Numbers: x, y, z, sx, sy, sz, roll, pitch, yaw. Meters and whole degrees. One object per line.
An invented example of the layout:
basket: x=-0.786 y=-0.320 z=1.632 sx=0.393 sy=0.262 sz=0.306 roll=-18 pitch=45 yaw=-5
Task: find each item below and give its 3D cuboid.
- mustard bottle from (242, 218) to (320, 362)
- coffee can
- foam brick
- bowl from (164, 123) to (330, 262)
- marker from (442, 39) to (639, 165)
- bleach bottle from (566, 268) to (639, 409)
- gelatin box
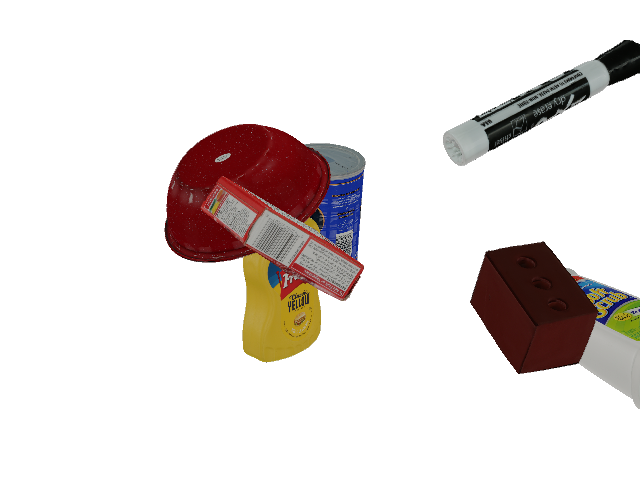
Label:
mustard bottle: x=-0.040 y=0.027 z=1.127 sx=0.058 sy=0.192 sz=0.096 roll=21 pitch=31 yaw=39
coffee can: x=0.001 y=-0.039 z=1.349 sx=0.103 sy=0.140 sz=0.103 roll=2 pitch=27 yaw=-1
foam brick: x=0.151 y=0.048 z=0.763 sx=0.052 sy=0.051 sz=0.078 roll=-8 pitch=44 yaw=-22
bowl: x=-0.075 y=-0.054 z=0.942 sx=0.162 sy=0.055 sz=0.162 roll=-17 pitch=37 yaw=13
marker: x=0.116 y=-0.071 z=0.540 sx=0.121 sy=0.020 sz=0.020 roll=-28 pitch=8 yaw=-16
bleach bottle: x=0.259 y=0.079 z=1.041 sx=0.102 sy=0.068 sz=0.251 roll=-16 pitch=25 yaw=-26
gelatin box: x=-0.025 y=-0.001 z=0.686 sx=0.089 sy=0.030 sz=0.073 roll=31 pitch=3 yaw=-34
